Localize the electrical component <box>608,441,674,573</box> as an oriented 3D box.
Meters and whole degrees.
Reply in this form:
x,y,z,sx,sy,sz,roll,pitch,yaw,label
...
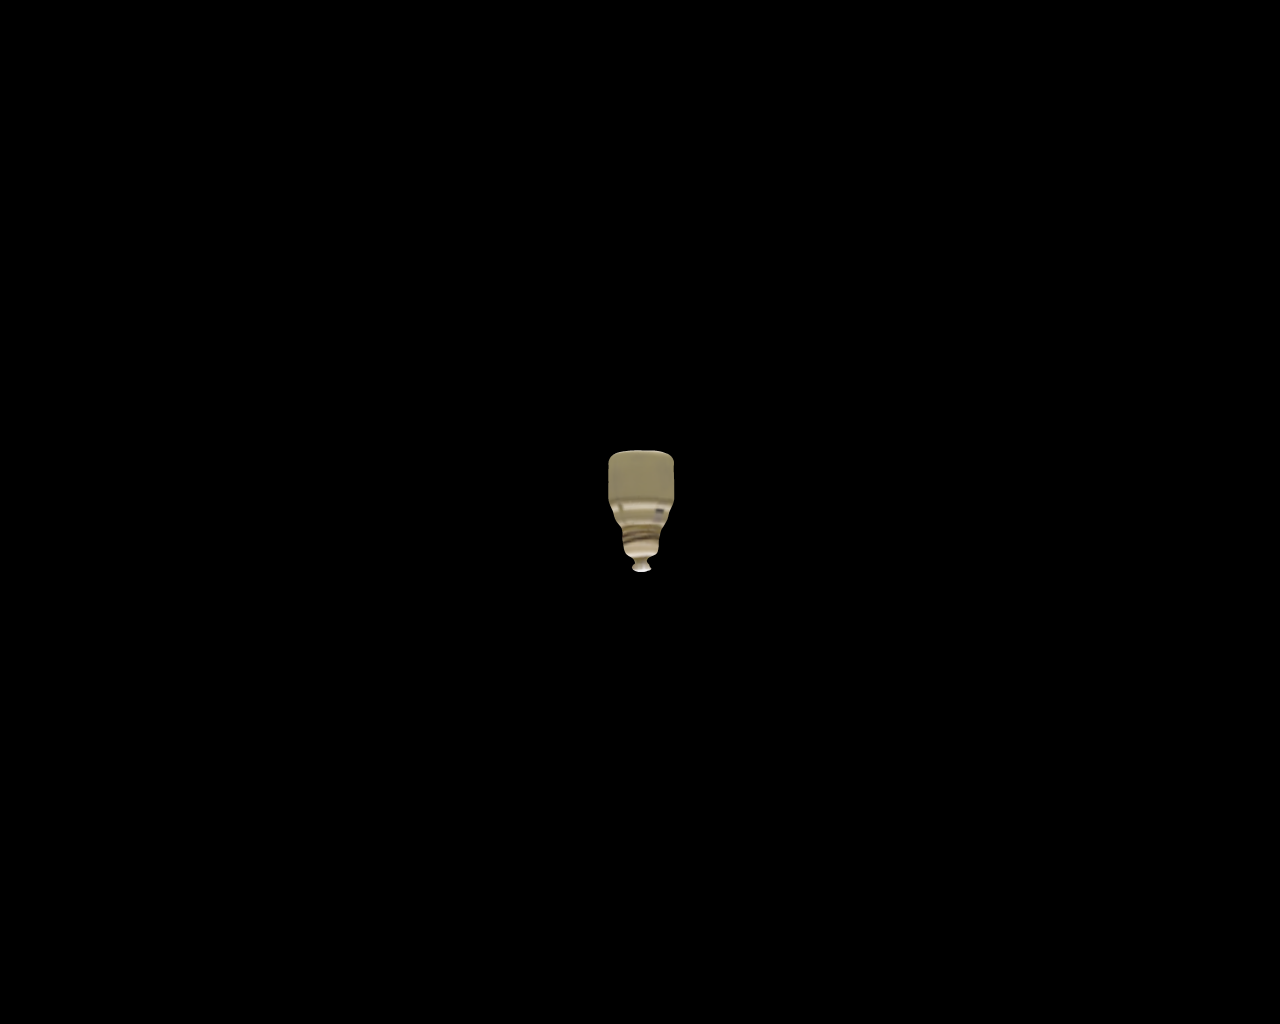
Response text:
x,y,z,sx,sy,sz,roll,pitch,yaw,label
0.001,-0.003,0.650,0.040,0.078,0.040,0,-7,0,electrical component
